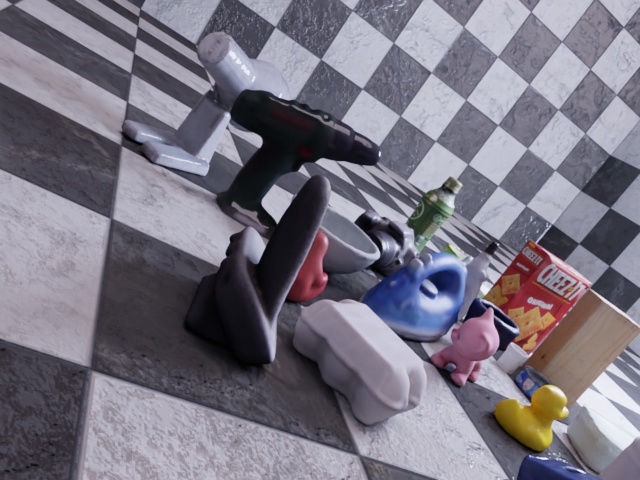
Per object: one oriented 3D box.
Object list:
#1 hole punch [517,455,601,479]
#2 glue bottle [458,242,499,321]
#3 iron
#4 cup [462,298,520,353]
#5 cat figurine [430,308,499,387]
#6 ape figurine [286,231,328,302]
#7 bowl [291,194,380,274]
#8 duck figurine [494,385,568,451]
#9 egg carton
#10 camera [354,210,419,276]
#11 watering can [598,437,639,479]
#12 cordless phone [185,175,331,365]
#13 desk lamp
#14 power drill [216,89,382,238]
[{"bbox_3d":[0.273,0.275,0.624,0.109,0.091,0.100,24,19,-37],"label":"hole punch"},{"bbox_3d":[0.294,0.074,1.126,0.078,0.173,0.037,43,16,27],"label":"glue bottle"},{"bbox_3d":[0.159,0.072,0.898,0.118,0.141,0.259,44,17,28],"label":"iron"},{"bbox_3d":[0.277,0.159,0.982,0.091,0.095,0.118,38,15,10],"label":"cup"},{"bbox_3d":[0.229,0.153,0.848,0.067,0.117,0.128,42,16,24],"label":"cat figurine"},{"bbox_3d":[-0.020,0.029,0.731,0.077,0.092,0.076,38,15,9],"label":"ape figurine"},{"bbox_3d":[0.008,0.003,0.906,0.168,0.074,0.167,33,15,-10],"label":"bowl"},{"bbox_3d":[0.306,0.241,0.810,0.105,0.086,0.077,29,16,-25],"label":"duck figurine"},{"bbox_3d":[0.044,0.126,0.617,0.150,0.069,0.108,43,17,27],"label":"egg carton"},{"bbox_3d":[0.111,0.000,1.092,0.143,0.100,0.137,42,16,24],"label":"camera"},{"bbox_3d":[0.419,0.292,0.692,0.101,0.194,0.173,33,15,-10],"label":"watering can"},{"bbox_3d":[-0.040,0.013,0.553,0.094,0.185,0.147,31,15,-17],"label":"cordless phone"},{"bbox_3d":[-0.167,-0.214,0.915,0.117,0.213,0.204,42,16,23],"label":"desk lamp"},{"bbox_3d":[-0.051,-0.112,0.868,0.230,0.208,0.075,31,15,-17],"label":"power drill"}]
